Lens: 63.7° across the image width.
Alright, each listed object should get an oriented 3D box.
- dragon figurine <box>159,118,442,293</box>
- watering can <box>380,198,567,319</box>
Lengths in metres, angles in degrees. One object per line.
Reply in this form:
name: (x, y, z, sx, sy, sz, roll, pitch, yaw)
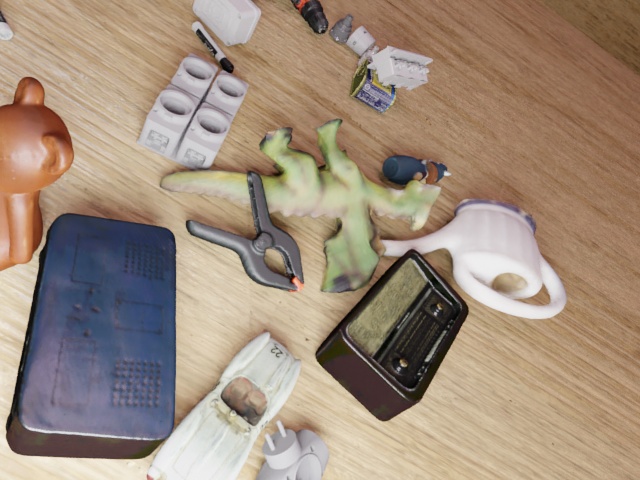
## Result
dragon figurine: (0.002, -0.038, 0.754, 0.413, 0.120, 0.246, -19, 72, -25)
watering can: (0.265, 0.010, 0.889, 0.347, 0.101, 0.230, 22, 44, -5)
